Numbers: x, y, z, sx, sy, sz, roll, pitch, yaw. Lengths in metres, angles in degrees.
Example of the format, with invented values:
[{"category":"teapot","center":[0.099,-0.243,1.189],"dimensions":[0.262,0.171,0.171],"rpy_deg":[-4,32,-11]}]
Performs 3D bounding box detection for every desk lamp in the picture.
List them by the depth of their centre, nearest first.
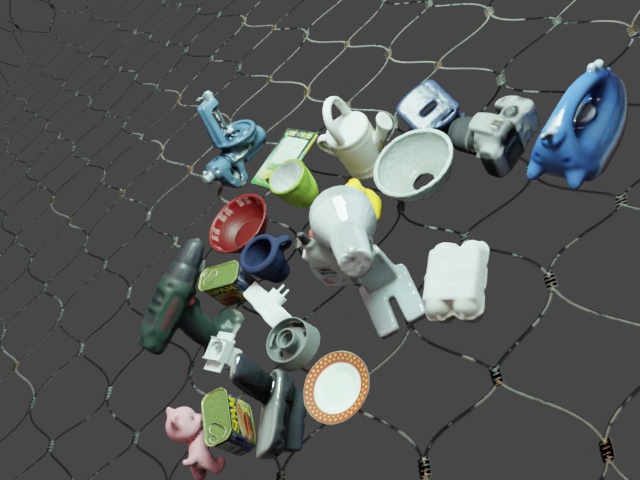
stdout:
[{"category":"desk lamp","center":[0.079,0.031,0.995],"dimensions":[0.118,0.214,0.203],"rpy_deg":[-32,46,11]}]

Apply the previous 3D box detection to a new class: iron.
[{"category":"iron","center":[0.446,-0.219,0.976],"dimensions":[0.118,0.142,0.258],"rpy_deg":[22,73,42]}]

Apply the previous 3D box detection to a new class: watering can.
[{"category":"watering can","center":[0.069,-0.225,1.204],"dimensions":[0.172,0.195,0.101],"rpy_deg":[-25,48,18]}]

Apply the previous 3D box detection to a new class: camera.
[{"category":"camera","center":[0.319,-0.211,1.087],"dimensions":[0.136,0.101,0.143],"rpy_deg":[26,76,43]}]

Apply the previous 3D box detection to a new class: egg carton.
[{"category":"egg carton","center":[0.230,0.070,0.965],"dimensions":[0.107,0.070,0.150],"rpy_deg":[-6,55,31]}]

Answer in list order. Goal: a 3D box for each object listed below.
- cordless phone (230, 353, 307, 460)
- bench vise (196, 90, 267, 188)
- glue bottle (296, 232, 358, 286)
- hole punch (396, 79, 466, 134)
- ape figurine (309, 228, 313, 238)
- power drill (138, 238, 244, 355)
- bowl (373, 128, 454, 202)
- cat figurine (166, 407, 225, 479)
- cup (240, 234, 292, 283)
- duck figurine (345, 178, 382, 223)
[{"category":"cordless phone","center":[-0.105,0.279,0.961],"dimensions":[0.094,0.186,0.147],"rpy_deg":[-16,51,25]},{"category":"bench vise","center":[-0.234,-0.244,1.409],"dimensions":[0.121,0.220,0.207],"rpy_deg":[-6,55,31]},{"category":"glue bottle","center":[0.004,0.033,1.075],"dimensions":[0.078,0.174,0.037],"rpy_deg":[-10,54,29]},{"category":"hole punch","center":[0.231,-0.266,1.195],"dimensions":[0.108,0.091,0.100],"rpy_deg":[-42,45,2]},{"category":"ape figurine","center":[0.011,0.004,1.149],"dimensions":[0.077,0.092,0.076],"rpy_deg":[10,65,39]},{"category":"power drill","center":[-0.251,0.138,1.149],"dimensions":[0.075,0.209,0.230],"rpy_deg":[17,69,41]},{"category":"bowl","center":[0.195,-0.136,1.137],"dimensions":[0.167,0.075,0.167],"rpy_deg":[-18,50,23]},{"category":"cat figurine","center":[-0.238,0.360,1.042],"dimensions":[0.067,0.118,0.127],"rpy_deg":[-32,46,11]},{"category":"cup","center":[-0.094,0.041,1.193],"dimensions":[0.117,0.095,0.091],"rpy_deg":[-32,46,11]},{"category":"duck figurine","center":[0.078,-0.078,1.167],"dimensions":[0.077,0.086,0.104],"rpy_deg":[-20,49,22]}]
